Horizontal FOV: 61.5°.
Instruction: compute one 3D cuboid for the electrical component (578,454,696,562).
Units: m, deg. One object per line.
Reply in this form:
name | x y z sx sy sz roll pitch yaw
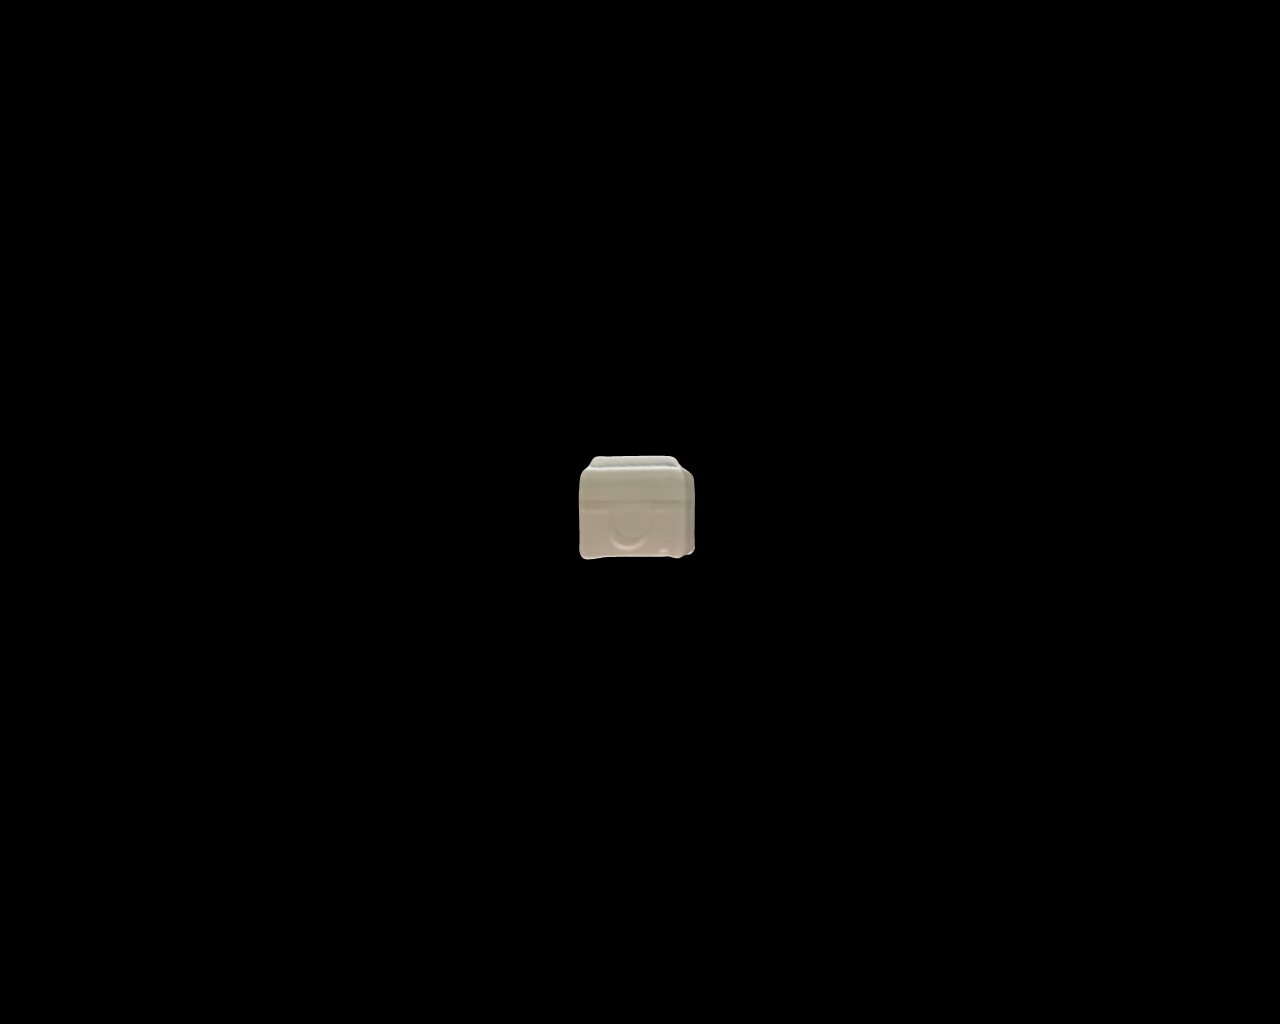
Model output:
electrical component | 0.001 -0.003 0.650 0.062 0.061 0.096 0 0 8
